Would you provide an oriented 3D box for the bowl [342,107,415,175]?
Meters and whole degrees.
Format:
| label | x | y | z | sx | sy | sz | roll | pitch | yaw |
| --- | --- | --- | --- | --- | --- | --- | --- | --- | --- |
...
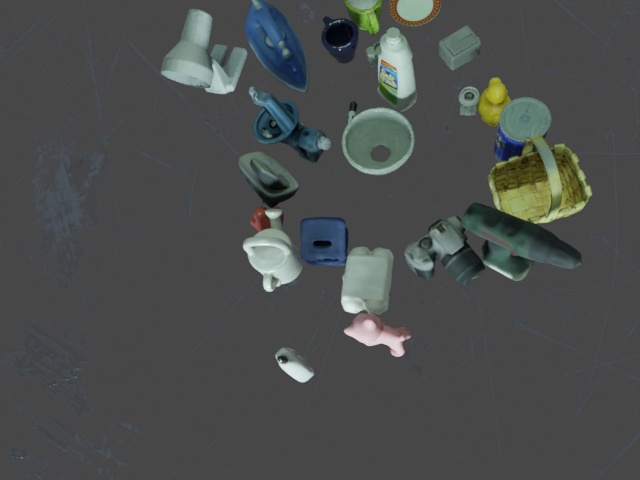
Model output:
| label | x | y | z | sx | sy | sz | roll | pitch | yaw |
| --- | --- | --- | --- | --- | --- | --- | --- | --- | --- |
| bowl | 0.137 | -0.218 | 1.334 | 0.167 | 0.075 | 0.167 | -3 | 72 | 10 |

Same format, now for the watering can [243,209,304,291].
| label | x | y | z | sx | sy | sz | roll | pitch | yaw |
| --- | --- | --- | --- | --- | --- | --- | --- | --- | --- |
| watering can | -0.107 | 0.019 | 1.243 | 0.101 | 0.194 | 0.173 | -20 | 70 | 5 |

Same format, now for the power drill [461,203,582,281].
| label | x | y | z | sx | sy | sz | roll | pitch | yaw |
| --- | --- | --- | --- | --- | --- | --- | --- | --- | --- |
| power drill | 0.391 | 0.012 | 1.141 | 0.229 | 0.209 | 0.076 | 29 | 81 | 18 |

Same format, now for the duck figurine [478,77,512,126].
| label | x | y | z | sx | sy | sz | roll | pitch | yaw |
| --- | --- | --- | --- | --- | --- | --- | --- | --- | --- |
| duck figurine | 0.402 | -0.320 | 1.308 | 0.077 | 0.086 | 0.104 | -3 | 72 | 10 |

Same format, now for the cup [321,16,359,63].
| label | x | y | z | sx | sy | sz | roll | pitch | yaw |
| --- | --- | --- | --- | --- | --- | --- | --- | --- | --- |
| cup | 0.048 | -0.495 | 1.427 | 0.091 | 0.095 | 0.117 | -35 | 70 | -1 |

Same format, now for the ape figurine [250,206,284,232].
| label | x | y | z | sx | sy | sz | roll | pitch | yaw |
| --- | --- | --- | --- | --- | --- | --- | --- | --- | --- |
| ape figurine | -0.127 | -0.050 | 1.323 | 0.077 | 0.092 | 0.076 | -6 | 72 | 9 |

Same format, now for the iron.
| label | x | y | z | sx | sy | sz | roll | pitch | yaw |
| --- | --- | --- | --- | --- | --- | --- | --- | --- | --- |
| iron | -0.107 | -0.498 | 1.433 | 0.118 | 0.142 | 0.258 | -31 | 70 | 0 |

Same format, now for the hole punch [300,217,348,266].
| label | x | y | z | sx | sy | sz | roll | pitch | yaw |
| --- | --- | --- | --- | --- | --- | --- | --- | --- | --- |
| hole punch | 0.012 | 0.005 | 1.280 | 0.108 | 0.091 | 0.101 | -1 | 73 | 11 |

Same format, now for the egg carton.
| label | x | y | z | sx | sy | sz | roll | pitch | yaw |
| --- | --- | --- | --- | --- | --- | --- | --- | --- | --- |
| egg carton | 0.103 | 0.088 | 1.247 | 0.107 | 0.069 | 0.150 | 4 | 74 | 12 |

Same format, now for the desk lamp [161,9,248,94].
| label | x | y | z | sx | sy | sz | roll | pitch | yaw |
| --- | --- | --- | --- | --- | --- | --- | --- | --- | --- |
| desk lamp | -0.287 | -0.448 | 1.414 | 0.117 | 0.214 | 0.203 | 13 | 76 | 15 |

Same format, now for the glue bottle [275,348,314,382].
| label | x | y | z | sx | sy | sz | roll | pitch | yaw |
| --- | --- | --- | --- | --- | --- | --- | --- | --- | --- |
| glue bottle | -0.061 | 0.251 | 1.173 | 0.037 | 0.173 | 0.078 | -43 | 70 | -4 |

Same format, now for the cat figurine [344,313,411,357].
| label | x | y | z | sx | sy | sz | roll | pitch | yaw |
| --- | --- | --- | --- | --- | --- | --- | --- | --- | --- |
| cat figurine | 0.120 | 0.190 | 1.187 | 0.127 | 0.118 | 0.067 | 15 | 76 | 15 |

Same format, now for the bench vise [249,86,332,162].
| label | x | y | z | sx | sy | sz | roll | pitch | yaw |
| --- | --- | --- | --- | --- | --- | --- | --- | --- | --- |
| bench vise | -0.071 | -0.278 | 1.315 | 0.207 | 0.220 | 0.121 | 7 | 74 | 13 |

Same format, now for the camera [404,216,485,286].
| label | x | y | z | sx | sy | sz | roll | pitch | yaw |
| --- | --- | --- | --- | --- | --- | --- | --- | --- | --- |
| camera | 0.271 | 0.035 | 1.215 | 0.143 | 0.101 | 0.136 | -37 | 70 | -2 |

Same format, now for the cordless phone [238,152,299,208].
| label | x | y | z | sx | sy | sz | roll | pitch | yaw |
| --- | --- | --- | --- | --- | --- | --- | --- | --- | --- |
| cordless phone | -0.133 | -0.164 | 1.310 | 0.094 | 0.185 | 0.147 | -45 | 70 | -5 |
